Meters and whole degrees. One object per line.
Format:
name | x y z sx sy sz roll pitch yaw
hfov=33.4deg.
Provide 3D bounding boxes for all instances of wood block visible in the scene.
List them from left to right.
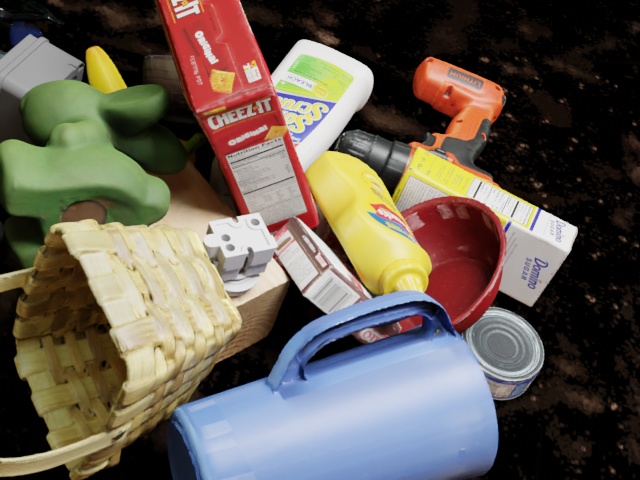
wood block | -0.130 0.004 0.951 0.090 0.091 0.206 -26 63 -34

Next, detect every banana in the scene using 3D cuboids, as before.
banana | -0.177 -0.119 1.055 0.198 0.070 0.037 39 26 31

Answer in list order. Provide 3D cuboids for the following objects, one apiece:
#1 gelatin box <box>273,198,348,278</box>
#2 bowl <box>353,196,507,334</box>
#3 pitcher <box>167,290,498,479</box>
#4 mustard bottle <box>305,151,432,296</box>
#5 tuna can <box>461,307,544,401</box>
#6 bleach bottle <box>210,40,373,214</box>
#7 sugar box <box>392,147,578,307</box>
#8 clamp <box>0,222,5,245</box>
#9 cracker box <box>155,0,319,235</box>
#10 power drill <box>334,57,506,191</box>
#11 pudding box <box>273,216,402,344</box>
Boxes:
gelatin box | -0.007 0.001 1.035 0.073 0.030 0.089 20 48 -2
bowl | 0.109 0.039 0.994 0.055 0.162 0.162 48 33 -39
pitcher | 0.007 0.145 0.843 0.242 0.145 0.149 -13 70 -21
mustard bottle | 0.051 -0.002 0.952 0.096 0.058 0.192 37 16 -35
tuna can | 0.166 0.106 1.005 0.086 0.034 0.086 9 49 -11
bleach bottle | -0.035 -0.101 1.092 0.102 0.068 0.250 26 51 4
sugar box | 0.155 -0.012 1.061 0.176 0.093 0.048 27 47 3
clamp | -0.375 -0.061 0.958 0.164 0.036 0.210 -3 52 -21
cracker box | -0.073 -0.117 0.923 0.072 0.213 0.164 -21 59 -1
power drill | 0.120 -0.115 1.160 0.184 0.057 0.187 24 51 -4
pudding box | 0.013 0.040 0.939 0.039 0.113 0.090 -43 39 4
